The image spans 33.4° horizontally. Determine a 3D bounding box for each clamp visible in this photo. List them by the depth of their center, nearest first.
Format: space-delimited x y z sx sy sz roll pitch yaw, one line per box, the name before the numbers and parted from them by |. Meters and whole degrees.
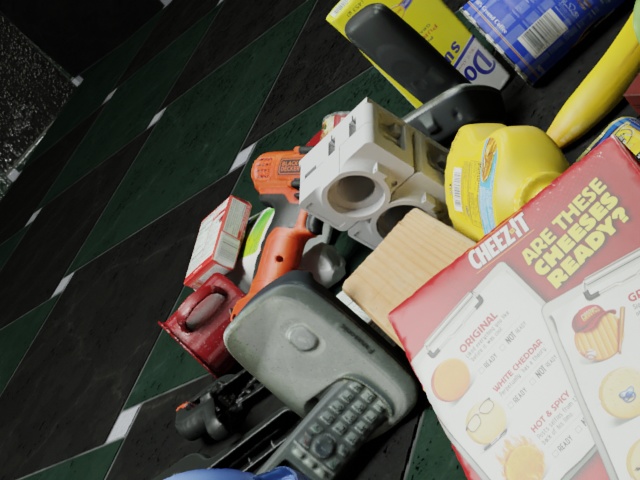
clamp | -0.112 0.231 0.933 0.210 0.036 0.164 -27 22 43
clamp | -0.084 0.147 1.014 0.120 0.039 0.172 -37 7 -27

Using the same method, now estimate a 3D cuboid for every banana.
banana | 0.256 -0.155 0.898 0.197 0.037 0.070 -55 5 -18

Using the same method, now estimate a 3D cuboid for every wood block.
wood block | 0.102 0.057 0.755 0.091 0.090 0.206 -47 21 0

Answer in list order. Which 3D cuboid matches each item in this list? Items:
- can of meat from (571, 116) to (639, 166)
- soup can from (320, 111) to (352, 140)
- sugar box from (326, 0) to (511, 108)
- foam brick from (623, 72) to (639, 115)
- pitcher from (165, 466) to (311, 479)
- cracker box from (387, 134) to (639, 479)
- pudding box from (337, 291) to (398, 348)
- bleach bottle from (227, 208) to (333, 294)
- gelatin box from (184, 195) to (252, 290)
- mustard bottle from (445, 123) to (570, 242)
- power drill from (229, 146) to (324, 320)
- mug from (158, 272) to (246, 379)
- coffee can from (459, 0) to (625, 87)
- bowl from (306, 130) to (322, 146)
can of meat | 0.211 -0.031 0.739 0.102 0.057 0.084 -48 20 10
soup can | 0.030 -0.072 1.098 0.069 0.068 0.102 -19 57 51
sugar box | 0.099 -0.192 1.060 0.093 0.176 0.048 -45 19 9
foam brick | 0.269 -0.107 0.764 0.051 0.053 0.078 -52 22 -10
pitcher | -0.061 0.265 0.667 0.145 0.149 0.243 -6 32 -1
cracker box | 0.151 0.080 0.541 0.164 0.072 0.214 -40 50 19
pudding box | 0.013 0.097 0.911 0.113 0.039 0.090 -46 22 -12
bleach bottle | -0.086 0.025 1.207 0.251 0.068 0.102 -21 38 54
gelatin box | -0.110 0.005 1.159 0.073 0.030 0.089 -38 32 49
mustard bottle | 0.135 -0.032 0.742 0.192 0.058 0.096 -131 40 -81
power drill | -0.007 0.001 1.004 0.185 0.057 0.187 2 74 46
mug | -0.109 0.082 1.089 0.081 0.117 0.093 -46 58 -9
coffee can | 0.216 -0.228 0.999 0.140 0.102 0.103 -43 22 14
bowl | 0.018 -0.085 1.200 0.162 0.055 0.162 -39 23 20
